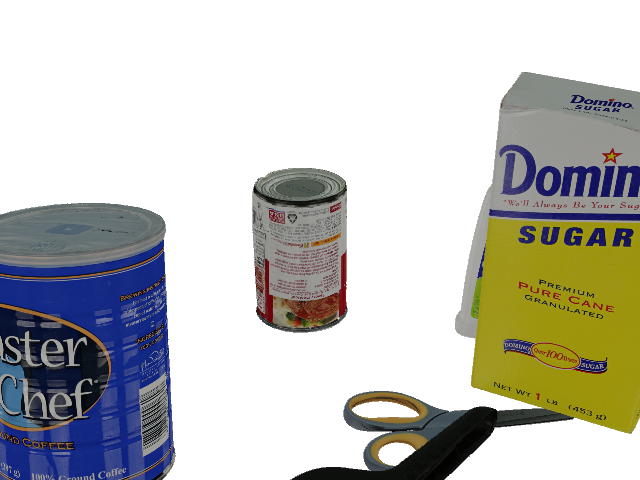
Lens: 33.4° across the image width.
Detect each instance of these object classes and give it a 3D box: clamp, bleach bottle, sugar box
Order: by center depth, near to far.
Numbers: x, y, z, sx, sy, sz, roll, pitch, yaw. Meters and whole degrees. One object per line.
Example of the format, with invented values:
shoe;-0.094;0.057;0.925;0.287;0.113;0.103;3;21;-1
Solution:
sugar box;0.132;0.009;0.544;0.093;0.176;0.048;14;37;21
clamp;0.043;0.167;0.668;0.210;0.036;0.164;-4;28;-3
bleach bottle;0.209;-0.015;1.158;0.103;0.251;0.068;9;18;16

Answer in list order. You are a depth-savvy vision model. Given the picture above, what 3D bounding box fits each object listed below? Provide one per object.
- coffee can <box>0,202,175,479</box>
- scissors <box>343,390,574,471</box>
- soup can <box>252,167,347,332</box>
coffee can;-0.134;0.059;0.586;0.103;0.140;0.103;0;16;0
scissors;0.118;0.164;0.886;0.202;0.016;0.096;7;39;1
soup can;-0.015;0.006;0.773;0.068;0.102;0.068;0;24;0
